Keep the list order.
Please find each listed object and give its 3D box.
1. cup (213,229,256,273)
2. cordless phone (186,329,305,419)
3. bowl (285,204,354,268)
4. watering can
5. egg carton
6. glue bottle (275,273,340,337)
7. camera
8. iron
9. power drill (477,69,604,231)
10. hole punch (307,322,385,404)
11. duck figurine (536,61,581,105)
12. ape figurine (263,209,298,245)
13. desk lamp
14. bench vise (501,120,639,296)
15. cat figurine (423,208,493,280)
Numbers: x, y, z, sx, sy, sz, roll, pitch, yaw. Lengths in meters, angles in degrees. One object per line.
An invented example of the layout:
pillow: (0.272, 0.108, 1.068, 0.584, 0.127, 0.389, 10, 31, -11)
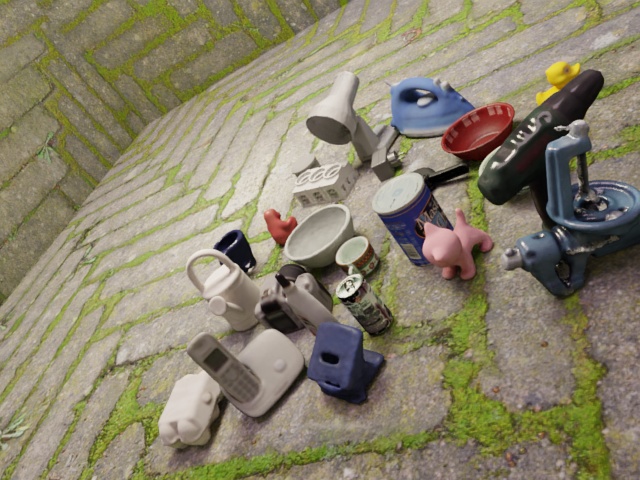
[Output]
cup: (-0.203, 0.044, 1.395, 0.091, 0.095, 0.117, -25, 31, 23)
cordless phone: (-0.128, 0.202, 0.988, 0.148, 0.185, 0.093, -48, 30, -17)
bowl: (0.011, 0.004, 1.228, 0.167, 0.075, 0.167, -28, 30, 18)
watering can: (-0.199, 0.099, 1.207, 0.101, 0.194, 0.172, -43, 29, -7)
egg carton: (-0.234, 0.314, 1.068, 0.107, 0.070, 0.150, -21, 33, 29)
glue bottle: (-0.026, 0.117, 1.006, 0.077, 0.173, 0.037, 5, 51, 51)
camera: (-0.056, 0.100, 1.141, 0.143, 0.101, 0.137, -23, 32, 26)
iron: (0.261, -0.333, 1.358, 0.119, 0.142, 0.257, -49, 30, -19)
power drill: (0.354, -0.108, 0.857, 0.229, 0.209, 0.075, -38, 29, 0)
hole punch: (0.032, 0.194, 0.914, 0.108, 0.091, 0.101, 1, 47, 49)
duck figurine: (0.476, -0.310, 1.137, 0.104, 0.086, 0.077, -22, 33, 27)
ape figurine: (-0.102, -0.040, 1.403, 0.077, 0.092, 0.076, -7, 42, 44)
desk lamp: (0.082, -0.300, 1.439, 0.117, 0.214, 0.203, -2, 45, 47)
bench vise: (0.335, -0.036, 0.764, 0.207, 0.220, 0.121, -42, 29, -7)
cat figurine: (0.217, 0.005, 0.948, 0.067, 0.118, 0.128, 0, 47, 49)
